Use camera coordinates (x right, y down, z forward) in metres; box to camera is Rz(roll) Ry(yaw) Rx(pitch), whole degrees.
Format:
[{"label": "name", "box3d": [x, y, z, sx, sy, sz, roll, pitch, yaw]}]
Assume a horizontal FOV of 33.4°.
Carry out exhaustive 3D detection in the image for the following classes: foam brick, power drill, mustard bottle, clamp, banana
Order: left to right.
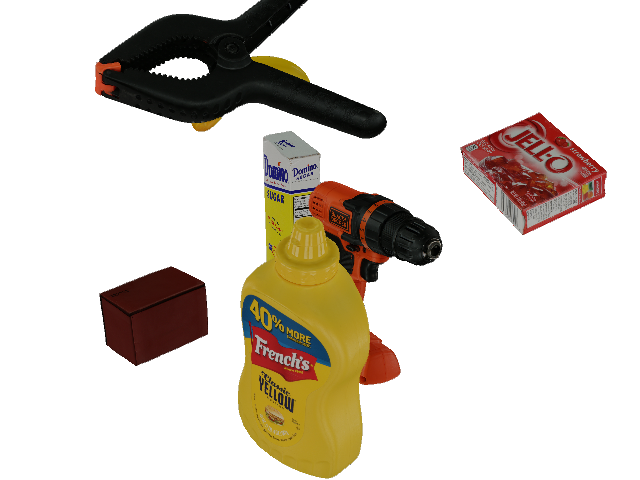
[{"label": "foam brick", "box3d": [-0.144, 0.064, 0.925, 0.078, 0.051, 0.053, -22, 30, -35]}, {"label": "clamp", "box3d": [-0.060, -0.126, 0.797, 0.209, 0.165, 0.036, -17, -27, -21]}, {"label": "banana", "box3d": [-0.069, -0.149, 1.046, 0.070, 0.037, 0.197, 43, 37, 22]}, {"label": "mustard bottle", "box3d": [-0.012, 0.066, 0.715, 0.096, 0.192, 0.058, 31, 44, 32]}, {"label": "power drill", "box3d": [0.050, 0.046, 1.077, 0.057, 0.188, 0.185, -8, 22, -33]}]

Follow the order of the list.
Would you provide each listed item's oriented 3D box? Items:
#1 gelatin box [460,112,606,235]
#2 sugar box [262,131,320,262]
[{"label": "gelatin box", "box3d": [0.159, -0.053, 0.804, 0.073, 0.030, 0.089, -24, 45, -12]}, {"label": "sugar box", "box3d": [-0.034, -0.032, 1.271, 0.048, 0.176, 0.093, -13, 26, -20]}]
